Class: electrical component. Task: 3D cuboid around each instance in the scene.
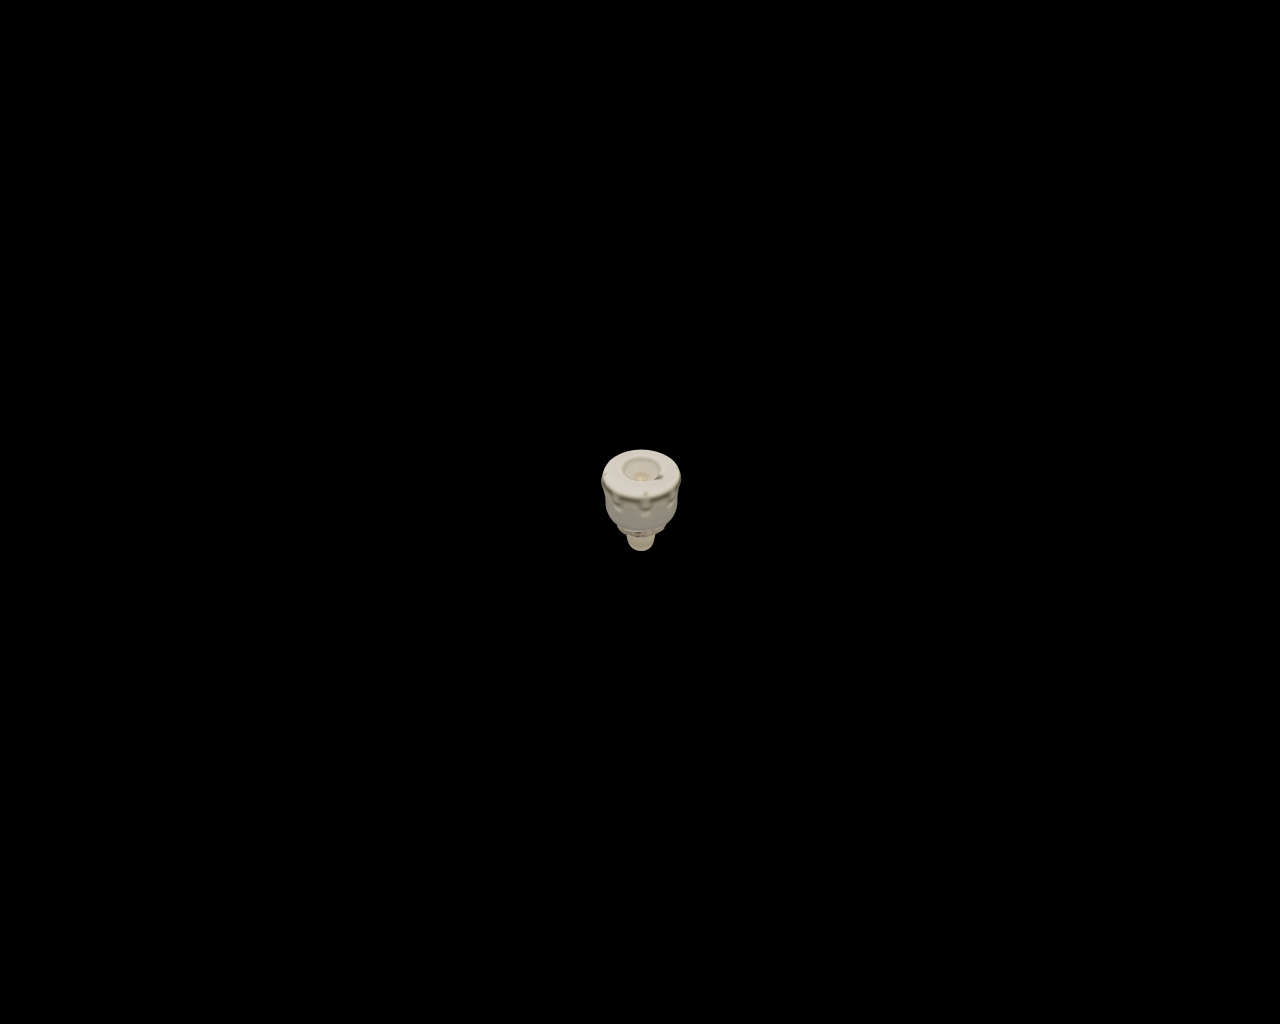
[{"bbox_3d":[0.001,-0.003,0.650,0.048,0.062,0.048,0,39,0],"label":"electrical component"}]
